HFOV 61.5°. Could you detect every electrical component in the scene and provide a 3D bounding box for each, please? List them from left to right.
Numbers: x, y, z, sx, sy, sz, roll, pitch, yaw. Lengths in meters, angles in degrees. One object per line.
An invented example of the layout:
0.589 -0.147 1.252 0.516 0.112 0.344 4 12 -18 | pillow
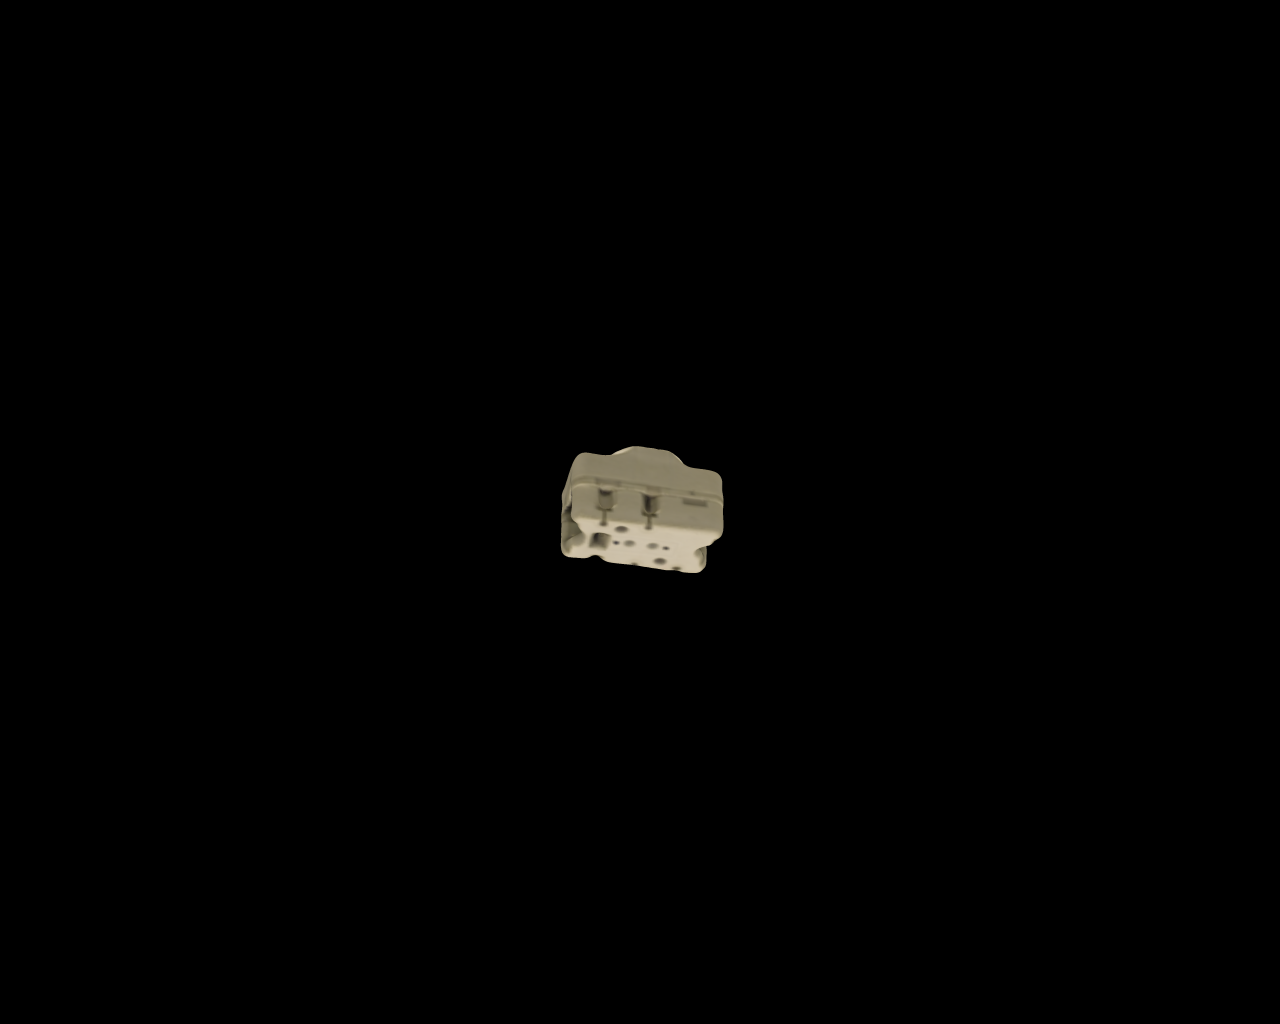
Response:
0.001 -0.003 0.650 0.089 0.056 0.050 8 -36 -11 | electrical component
